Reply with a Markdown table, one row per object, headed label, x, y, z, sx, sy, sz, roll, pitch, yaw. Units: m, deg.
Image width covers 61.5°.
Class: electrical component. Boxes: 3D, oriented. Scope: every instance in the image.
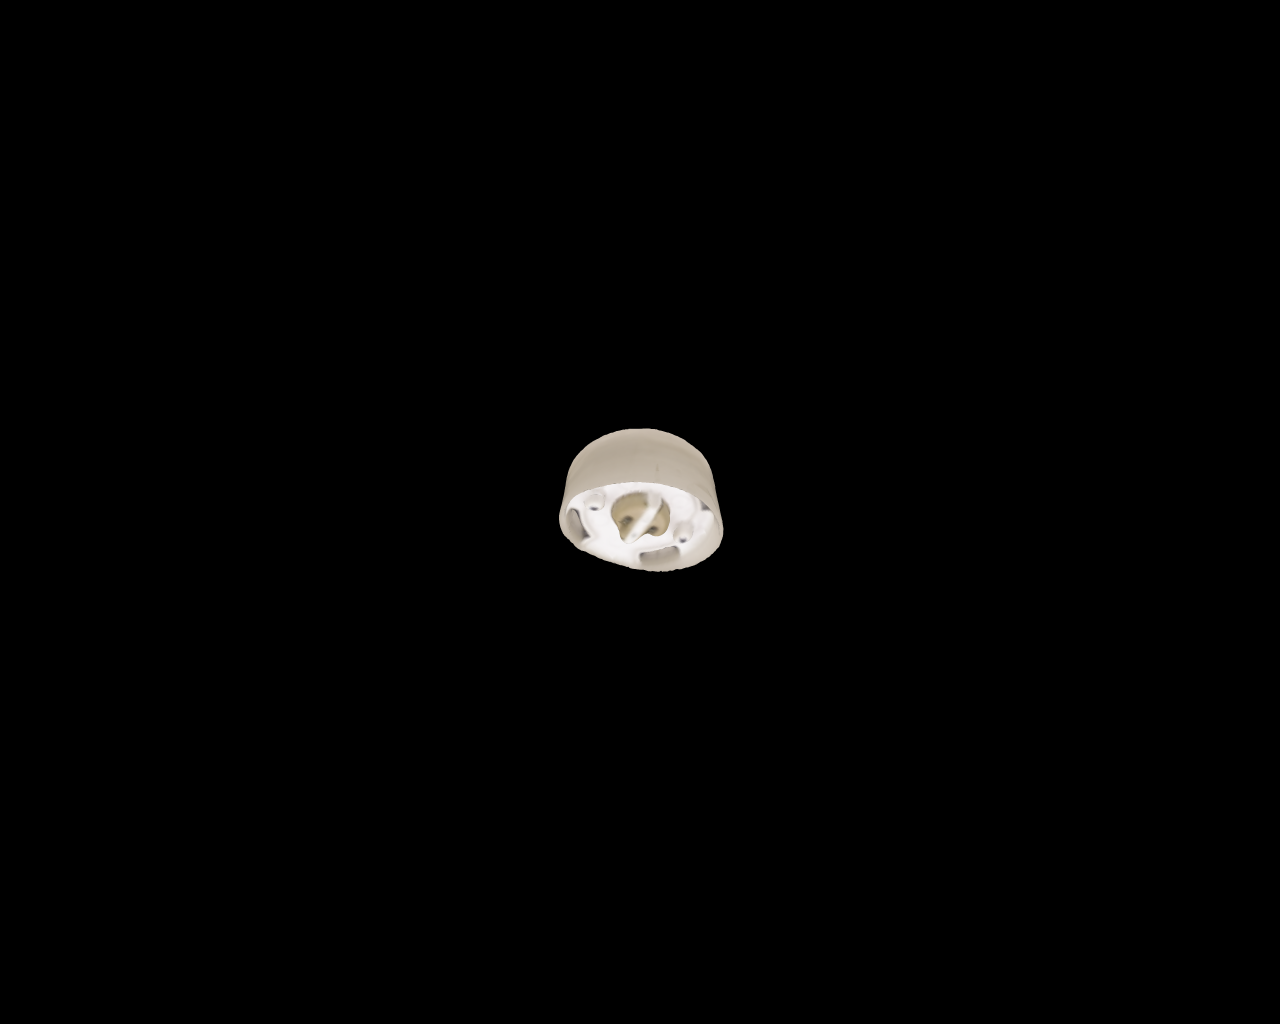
| label | x | y | z | sx | sy | sz | roll | pitch | yaw |
| --- | --- | --- | --- | --- | --- | --- | --- | --- | --- |
| electrical component | 0.001 | -0.003 | 0.650 | 0.099 | 0.099 | 0.064 | 0 | 45 | 0 |
